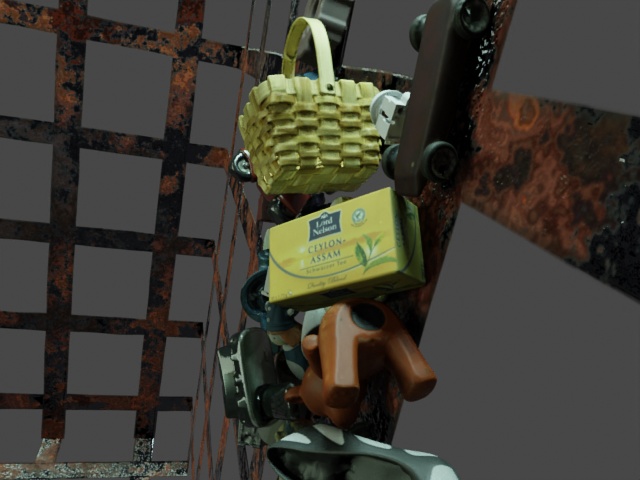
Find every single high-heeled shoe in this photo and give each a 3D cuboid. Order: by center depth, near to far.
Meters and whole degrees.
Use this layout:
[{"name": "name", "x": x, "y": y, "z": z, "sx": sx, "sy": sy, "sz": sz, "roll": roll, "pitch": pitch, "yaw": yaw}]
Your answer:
[{"name": "high-heeled shoe", "x": 0.038, "y": 0.234, "z": 0.489, "sx": 0.249, "sy": 0.145, "sz": 0.086, "roll": -173, "pitch": 88, "yaw": -75}]

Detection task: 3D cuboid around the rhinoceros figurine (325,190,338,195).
[{"name": "rhinoceros figurine", "x": -0.021, "y": -0.136, "z": 0.893, "sx": 0.190, "sy": 0.112, "sz": 0.073, "roll": -121, "pitch": 25, "yaw": -48}]

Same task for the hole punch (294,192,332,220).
[{"name": "hole punch", "x": -0.002, "y": -0.002, "z": 0.793, "sx": 0.115, "sy": 0.092, "sz": 0.142, "roll": -60, "pitch": -8, "yaw": 13}]

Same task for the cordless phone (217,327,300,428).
[{"name": "cordless phone", "x": -0.079, "y": 0.193, "z": 0.767, "sx": 0.184, "sy": 0.089, "sz": 0.146, "roll": 145, "pitch": 118, "yaw": -62}]

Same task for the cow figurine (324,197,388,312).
[{"name": "cow figurine", "x": 0.046, "y": 0.010, "z": 0.680, "sx": 0.098, "sy": 0.068, "sz": 0.167, "roll": 138, "pitch": 133, "yaw": -58}]

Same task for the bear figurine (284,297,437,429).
[{"name": "bear figurine", "x": 0.030, "y": 0.159, "z": 0.597, "sx": 0.132, "sy": 0.120, "sz": 0.195, "roll": -107, "pitch": 26, "yaw": -46}]

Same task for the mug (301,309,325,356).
[{"name": "mug", "x": 0.015, "y": 0.122, "z": 0.749, "sx": 0.107, "sy": 0.081, "sz": 0.109, "roll": -91, "pitch": 4, "yaw": -58}]

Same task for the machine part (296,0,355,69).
[{"name": "machine part", "x": 0.006, "y": -0.391, "z": 0.949, "sx": 0.179, "sy": 0.056, "sz": 0.179, "roll": -165, "pitch": 90, "yaw": -73}]

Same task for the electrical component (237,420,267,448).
[{"name": "electrical component", "x": -0.110, "y": 0.318, "z": 1.027, "sx": 0.114, "sy": 0.058, "sz": 0.134, "roll": 31, "pitch": -120, "yaw": -69}]

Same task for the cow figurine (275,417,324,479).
[{"name": "cow figurine", "x": -0.025, "y": 0.344, "z": 0.773, "sx": 0.195, "sy": 0.085, "sz": 0.127, "roll": -112, "pitch": 34, "yaw": -52}]

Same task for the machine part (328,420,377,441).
[{"name": "machine part", "x": 0.034, "y": 0.266, "z": 0.686, "sx": 0.138, "sy": 0.039, "sz": 0.084, "roll": 122, "pitch": 156, "yaw": -59}]

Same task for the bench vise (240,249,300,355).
[{"name": "bench vise", "x": -0.091, "y": 0.143, "z": 1.013, "sx": 0.241, "sy": 0.129, "sz": 0.223, "roll": -107, "pitch": 27, "yaw": -66}]

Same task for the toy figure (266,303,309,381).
[{"name": "toy figure", "x": -0.035, "y": 0.153, "z": 0.795, "sx": 0.064, "sy": 0.154, "sz": 0.058, "roll": -21, "pitch": 26, "yaw": 28}]

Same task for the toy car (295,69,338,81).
[{"name": "toy car", "x": -0.024, "y": -0.254, "z": 0.985, "sx": 0.162, "sy": 0.109, "sz": 0.102, "roll": 23, "pitch": 129, "yaw": 61}]

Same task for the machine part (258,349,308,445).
[{"name": "machine part", "x": -0.054, "y": 0.268, "z": 0.910, "sx": 0.079, "sy": 0.079, "sz": 0.243, "roll": -110, "pitch": 31, "yaw": -56}]

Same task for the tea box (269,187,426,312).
[{"name": "tea box", "x": 0.025, "y": 0.017, "z": 0.603, "sx": 0.170, "sy": 0.068, "sz": 0.098, "roll": -19, "pitch": 63, "yaw": 33}]

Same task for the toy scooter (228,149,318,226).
[{"name": "toy scooter", "x": -0.067, "y": -0.115, "z": 0.999, "sx": 0.135, "sy": 0.184, "sz": 0.075, "roll": -45, "pitch": 9, "yaw": -19}]

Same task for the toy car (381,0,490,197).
[{"name": "toy car", "x": 0.115, "y": -0.140, "z": 0.530, "sx": 0.089, "sy": 0.053, "sz": 0.202, "roll": 14, "pitch": 94, "yaw": 63}]
